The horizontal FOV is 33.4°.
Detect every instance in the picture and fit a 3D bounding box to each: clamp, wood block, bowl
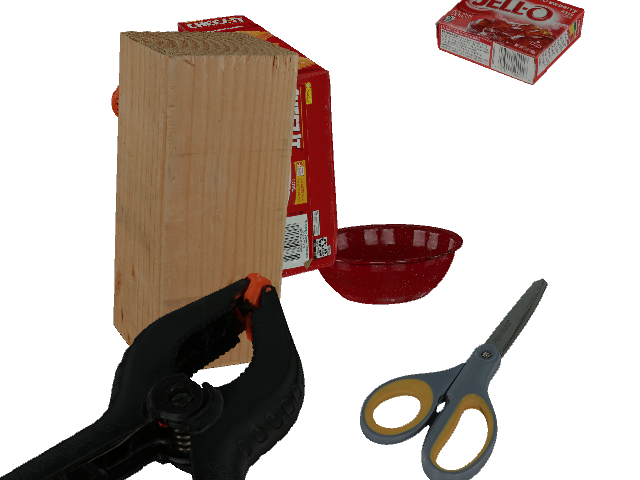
[{"bbox_3d":[-0.047,0.081,0.420,0.120,0.039,0.171,24,49,18],"label":"clamp"},{"bbox_3d":[-0.079,-0.028,0.701,0.090,0.206,0.090,-5,21,-28],"label":"wood block"},{"bbox_3d":[0.065,0.026,1.087,0.162,0.055,0.162,-3,13,1],"label":"bowl"}]

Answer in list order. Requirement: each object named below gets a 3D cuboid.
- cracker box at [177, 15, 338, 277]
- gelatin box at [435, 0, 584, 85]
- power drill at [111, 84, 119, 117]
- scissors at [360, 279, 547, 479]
[{"bbox_3d":[-0.055,-0.086,0.896,0.072,0.164,0.214,-11,26,-17],"label":"cracker box"},{"bbox_3d":[0.145,-0.163,0.821,0.089,0.030,0.073,28,54,28],"label":"gelatin box"},{"bbox_3d":[-0.142,-0.059,1.102,0.185,0.188,0.057,29,38,33],"label":"power drill"},{"bbox_3d":[0.090,0.082,0.717,0.096,0.016,0.201,9,39,15],"label":"scissors"}]
